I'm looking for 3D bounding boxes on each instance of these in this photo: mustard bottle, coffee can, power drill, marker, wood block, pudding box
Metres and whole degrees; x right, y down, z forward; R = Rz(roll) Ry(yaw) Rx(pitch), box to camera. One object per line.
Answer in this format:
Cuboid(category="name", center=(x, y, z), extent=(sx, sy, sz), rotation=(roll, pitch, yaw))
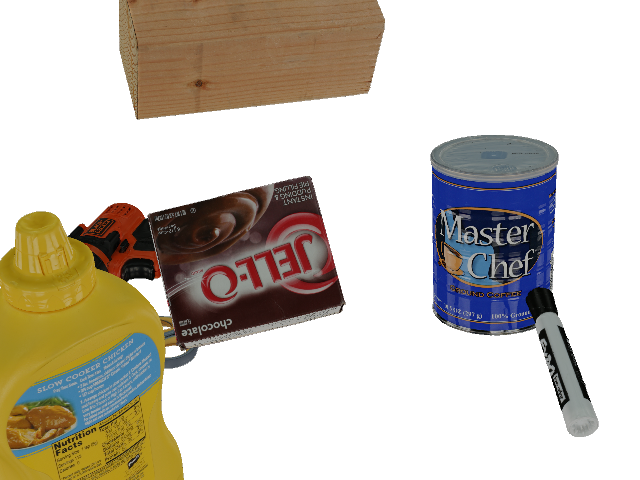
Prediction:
Cuboid(category="mustard bottle", center=(-0.117, 0.070, 0.499), extent=(0.096, 0.192, 0.058), rotation=(-26, 43, -31))
Cuboid(category="coffee can", center=(0.144, -0.006, 0.890), extent=(0.103, 0.140, 0.103), rotation=(-3, 23, 1))
Cuboid(category="power drill", center=(-0.137, 0.026, 0.922), extent=(0.188, 0.057, 0.184), rotation=(7, 29, 10))
Cuboid(category="marker", center=(0.152, 0.073, 0.678), extent=(0.020, 0.020, 0.121), rotation=(0, 39, -5))
Cuboid(category="wood block", center=(-0.061, -0.174, 0.907), extent=(0.205, 0.090, 0.091), rotation=(-8, -34, -15))
Cuboid(category="pudding box", center=(-0.049, 0.016, 0.701), extent=(0.113, 0.090, 0.039), rotation=(-14, -15, -4))

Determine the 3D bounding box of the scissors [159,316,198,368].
Cuboid(category="scissors", center=(-0.117, 0.097, 1.150), extent=(0.201, 0.016, 0.096), rotation=(-7, 31, -24))
